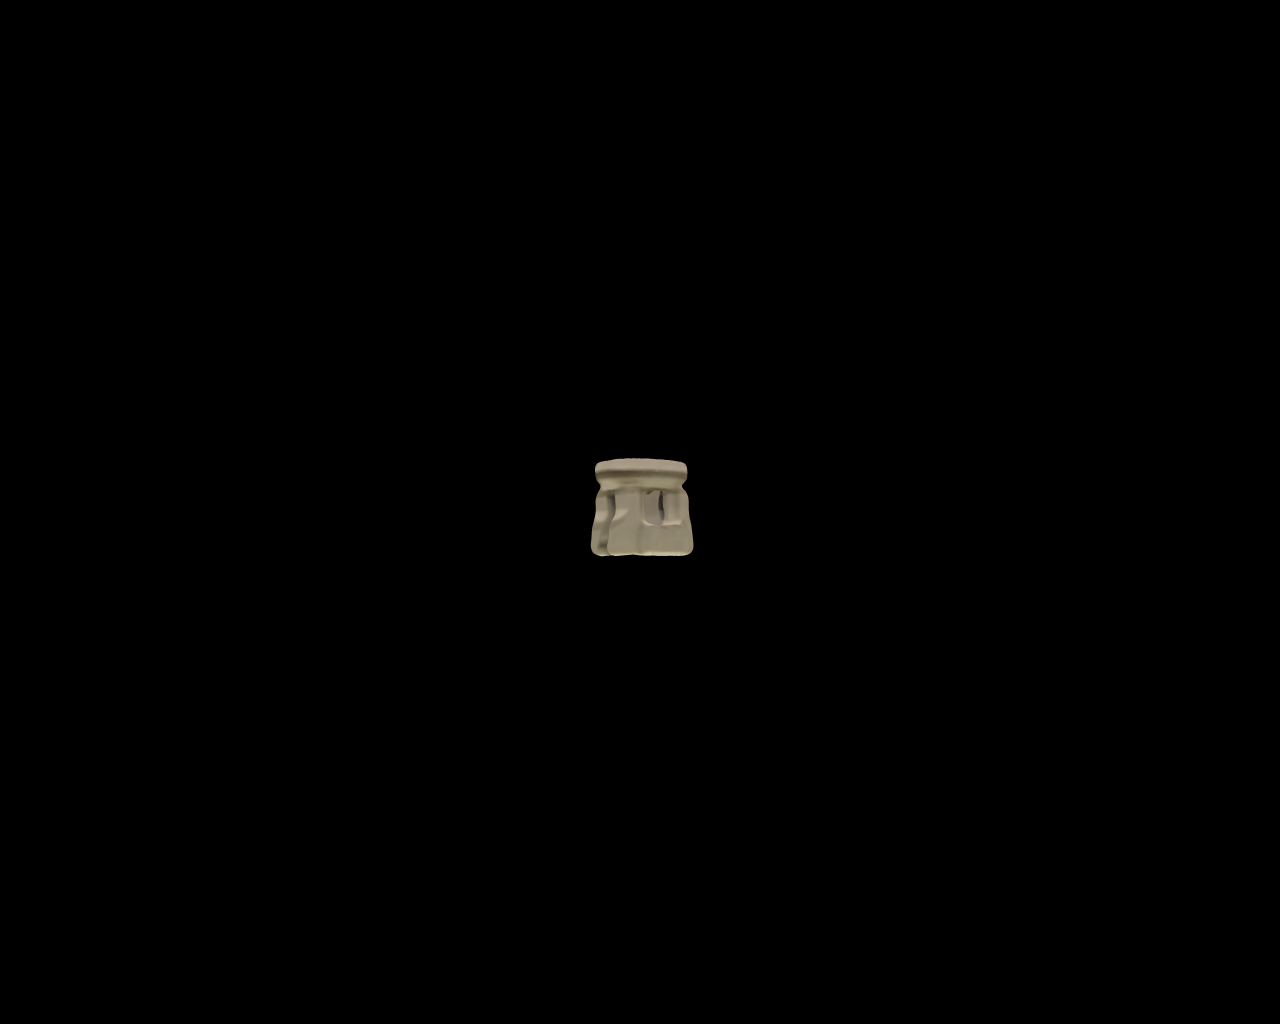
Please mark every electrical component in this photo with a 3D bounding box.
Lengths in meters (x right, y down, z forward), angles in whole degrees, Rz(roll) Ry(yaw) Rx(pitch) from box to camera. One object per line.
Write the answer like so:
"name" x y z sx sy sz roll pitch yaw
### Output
"electrical component" 0.001 -0.003 0.650 0.058 0.057 0.078 1 -2 -28
